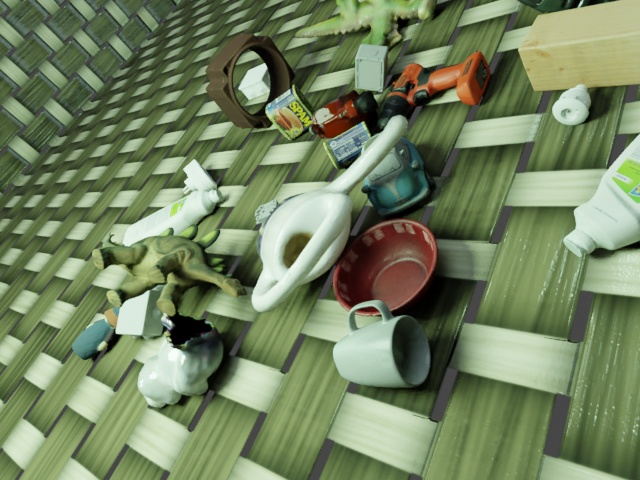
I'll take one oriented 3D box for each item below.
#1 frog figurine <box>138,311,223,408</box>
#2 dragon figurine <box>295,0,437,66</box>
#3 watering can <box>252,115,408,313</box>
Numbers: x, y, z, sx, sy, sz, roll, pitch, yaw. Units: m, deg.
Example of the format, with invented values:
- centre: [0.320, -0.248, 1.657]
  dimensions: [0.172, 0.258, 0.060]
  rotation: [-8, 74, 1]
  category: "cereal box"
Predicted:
- centre: [-0.225, 0.207, 0.835]
  dimensions: [0.123, 0.157, 0.139]
  rotation: [1, 22, -42]
  category: "frog figurine"
- centre: [0.107, -0.529, 1.278]
  dimensions: [0.407, 0.249, 0.120]
  rotation: [-20, -41, 27]
  category: "dragon figurine"
- centre: [0.002, -0.040, 0.802]
  dimensions: [0.103, 0.349, 0.225]
  rotation: [38, -7, -15]
  category: "watering can"
